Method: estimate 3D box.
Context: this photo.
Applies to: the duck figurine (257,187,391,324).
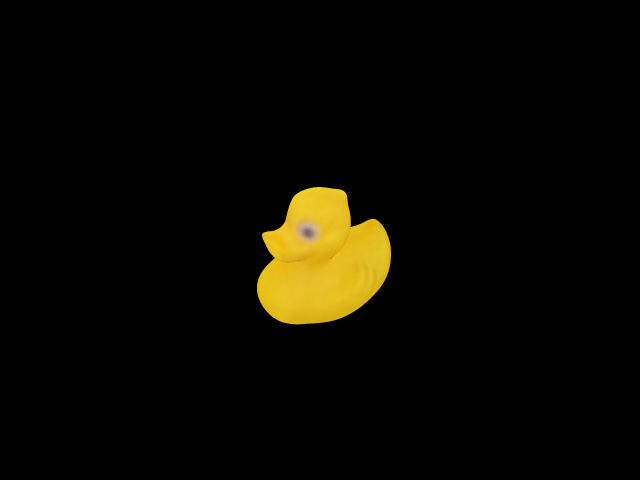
[{"bbox_3d":[0.004,0.001,0.400,0.105,0.086,0.077,-21,45,-23],"label":"duck figurine"}]
